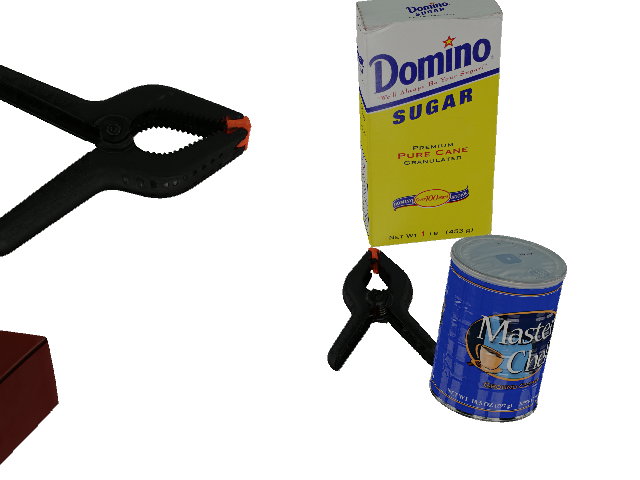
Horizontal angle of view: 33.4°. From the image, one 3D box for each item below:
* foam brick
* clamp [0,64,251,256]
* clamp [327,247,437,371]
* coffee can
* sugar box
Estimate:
[{"bbox_3d":[-0.209,0.098,0.668,0.053,0.051,0.078,6,29,21],"label":"foam brick"},{"bbox_3d":[-0.154,-0.061,0.773,0.209,0.164,0.036,0,-30,-11],"label":"clamp"},{"bbox_3d":[0.075,0.078,1.186,0.120,0.171,0.039,7,-42,2],"label":"clamp"},{"bbox_3d":[0.159,0.078,0.971,0.103,0.140,0.103,6,23,-3],"label":"coffee can"},{"bbox_3d":[0.074,-0.081,0.742,0.093,0.176,0.048,-7,38,-3],"label":"sugar box"}]
